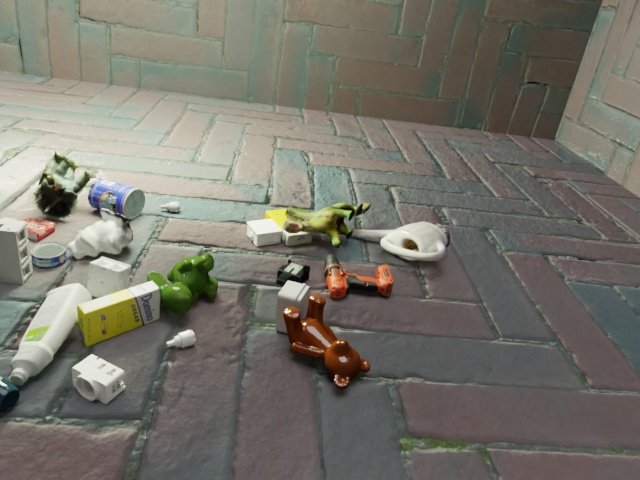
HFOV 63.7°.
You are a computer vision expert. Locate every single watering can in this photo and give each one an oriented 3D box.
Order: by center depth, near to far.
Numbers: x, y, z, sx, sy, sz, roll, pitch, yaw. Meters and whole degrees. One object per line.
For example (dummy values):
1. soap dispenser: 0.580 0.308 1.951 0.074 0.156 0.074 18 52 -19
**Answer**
1. watering can: 0.277 -0.007 1.697 0.226 0.102 0.350 -17 28 -41

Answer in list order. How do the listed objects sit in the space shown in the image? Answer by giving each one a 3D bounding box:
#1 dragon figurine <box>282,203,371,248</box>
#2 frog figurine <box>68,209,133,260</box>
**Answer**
1. dragon figurine: 0.005 -0.085 1.698 0.243 0.120 0.415 16 21 16
2. frog figurine: -0.612 0.001 1.447 0.138 0.120 0.162 27 67 15
